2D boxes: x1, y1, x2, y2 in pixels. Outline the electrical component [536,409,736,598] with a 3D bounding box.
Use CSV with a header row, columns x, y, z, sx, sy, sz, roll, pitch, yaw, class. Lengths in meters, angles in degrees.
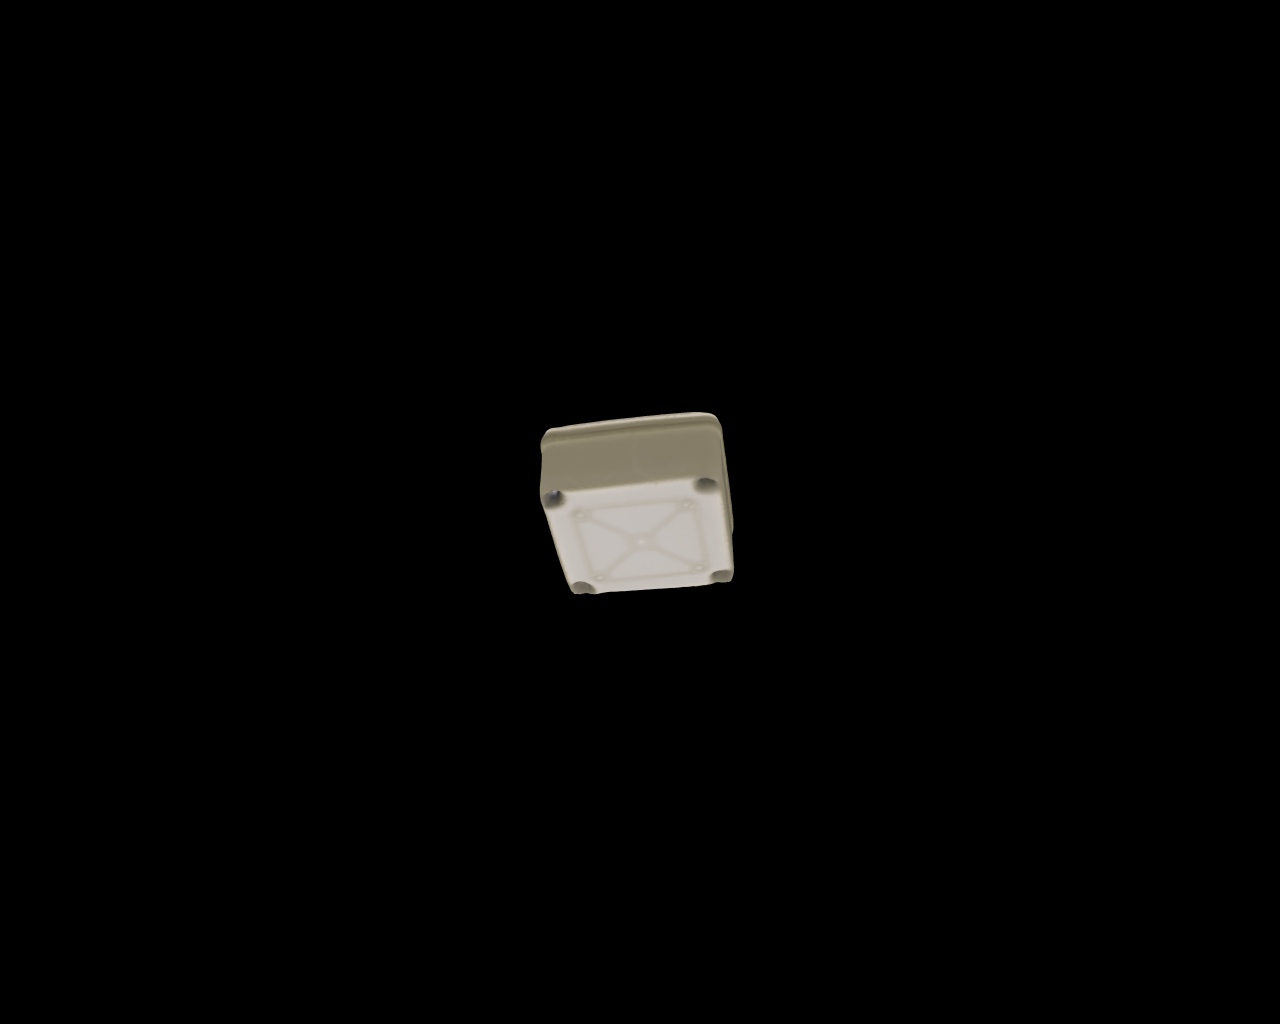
x,y,z,sx,sy,sz,roll,pitch,yaw,class
0.001,-0.003,0.650,0.109,0.056,0.108,-5,-40,6,electrical component
